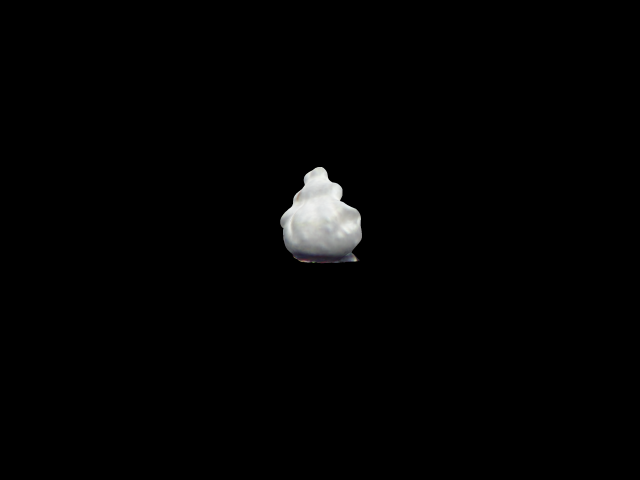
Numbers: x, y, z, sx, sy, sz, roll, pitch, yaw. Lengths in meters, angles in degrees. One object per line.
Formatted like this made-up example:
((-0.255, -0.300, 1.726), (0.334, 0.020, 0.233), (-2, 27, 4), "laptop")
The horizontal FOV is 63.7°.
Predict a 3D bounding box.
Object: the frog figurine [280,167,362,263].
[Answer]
((0.003, -0.043, 0.850), (0.137, 0.159, 0.123), (1, 1, 32), "frog figurine")
